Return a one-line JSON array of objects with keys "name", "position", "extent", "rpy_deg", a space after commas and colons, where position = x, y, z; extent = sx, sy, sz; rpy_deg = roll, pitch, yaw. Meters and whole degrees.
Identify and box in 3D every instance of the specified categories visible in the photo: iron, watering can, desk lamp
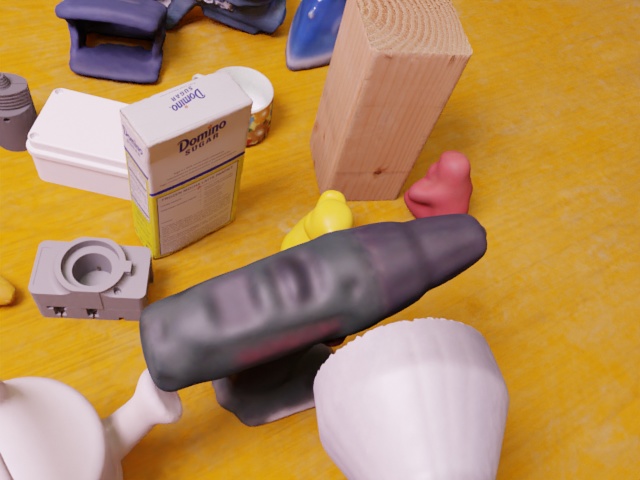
[{"name": "iron", "position": [0.043, -0.331, 0.718], "extent": [0.118, 0.141, 0.259], "rpy_deg": [32, 57, 7]}, {"name": "watering can", "position": [-0.174, 0.131, 0.348], "extent": [0.101, 0.194, 0.173], "rpy_deg": [39, 58, 12]}, {"name": "desk lamp", "position": [0.054, 0.180, 0.361], "extent": [0.118, 0.213, 0.203], "rpy_deg": [1, 58, -12]}]

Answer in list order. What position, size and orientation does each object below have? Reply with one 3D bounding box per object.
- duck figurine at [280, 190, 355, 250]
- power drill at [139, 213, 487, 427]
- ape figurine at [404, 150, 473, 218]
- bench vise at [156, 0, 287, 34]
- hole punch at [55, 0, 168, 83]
[{"name": "duck figurine", "position": [0.005, 0.002, 0.536], "extent": [0.077, 0.086, 0.104], "rpy_deg": [12, 57, -6]}, {"name": "power drill", "position": [-0.011, 0.064, 0.421], "extent": [0.230, 0.208, 0.075], "rpy_deg": [-14, 63, -21]}, {"name": "ape figurine", "position": [0.131, -0.058, 0.600], "extent": [0.078, 0.092, 0.076], "rpy_deg": [-6, 60, -17]}, {"name": "bench vise", "position": [-0.129, -0.325, 0.626], "extent": [0.208, 0.219, 0.121], "rpy_deg": [-12, 62, -20]}, {"name": "hole punch", "position": [-0.225, -0.240, 0.627], "extent": [0.109, 0.091, 0.101], "rpy_deg": [4, 58, -11]}]
